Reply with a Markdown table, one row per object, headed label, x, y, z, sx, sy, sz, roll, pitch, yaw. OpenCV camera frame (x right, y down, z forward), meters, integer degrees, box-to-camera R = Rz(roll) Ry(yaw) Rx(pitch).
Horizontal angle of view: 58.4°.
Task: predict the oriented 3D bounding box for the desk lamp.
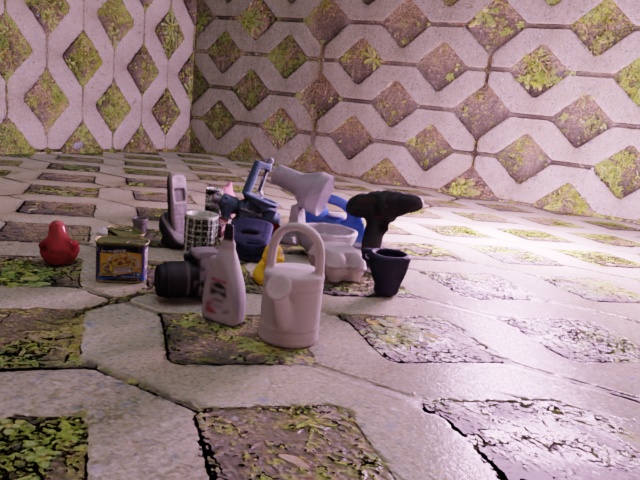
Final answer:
| label | x | y | z | sx | sy | sz | roll | pitch | yaw |
| --- | --- | --- | --- | --- | --- | --- | --- | --- | --- |
| desk lamp | -0.069 | -0.100 | 1.618 | 0.202 | 0.213 | 0.118 | 10 | 13 | 15 |

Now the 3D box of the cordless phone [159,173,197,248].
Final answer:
| label | x | y | z | sx | sy | sz | roll | pitch | yaw |
| --- | --- | --- | --- | --- | --- | --- | --- | --- | --- |
| cordless phone | -0.334 | -0.078 | 1.458 | 0.093 | 0.185 | 0.148 | 14 | 15 | 31 |

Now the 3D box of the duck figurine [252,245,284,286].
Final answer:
| label | x | y | z | sx | sy | sz | roll | pitch | yaw |
| --- | --- | --- | --- | --- | --- | --- | --- | --- | --- |
| duck figurine | -0.104 | 0.050 | 1.230 | 0.078 | 0.086 | 0.104 | 0 | 14 | -24 |

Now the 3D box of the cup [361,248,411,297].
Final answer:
| label | x | y | z | sx | sy | sz | roll | pitch | yaw |
| --- | --- | --- | --- | --- | --- | --- | --- | --- | --- |
| cup | 0.134 | 0.069 | 1.236 | 0.117 | 0.095 | 0.092 | 15 | 16 | 35 |

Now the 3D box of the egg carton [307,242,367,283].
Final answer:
| label | x | y | z | sx | sy | sz | roll | pitch | yaw |
| --- | --- | --- | --- | --- | --- | --- | --- | --- | --- |
| egg carton | 0.040 | 0.049 | 1.339 | 0.107 | 0.069 | 0.150 | 0 | 14 | -26 |

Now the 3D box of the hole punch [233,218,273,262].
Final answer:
| label | x | y | z | sx | sy | sz | roll | pitch | yaw |
| --- | --- | --- | --- | --- | --- | --- | --- | --- | --- |
| hole punch | -0.171 | -0.001 | 1.410 | 0.108 | 0.091 | 0.101 | 7 | 13 | 2 |

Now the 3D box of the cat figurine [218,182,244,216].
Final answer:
| label | x | y | z | sx | sy | sz | roll | pitch | yaw |
| --- | --- | --- | --- | --- | --- | --- | --- | --- | --- |
| cat figurine | -0.290 | -0.129 | 1.862 | 0.127 | 0.118 | 0.067 | 11 | 14 | 20 |

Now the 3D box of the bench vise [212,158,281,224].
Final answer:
| label | x | y | z | sx | sy | sz | roll | pitch | yaw |
| --- | --- | --- | --- | --- | --- | --- | --- | --- | --- |
| bench vise | -0.209 | -0.140 | 1.719 | 0.208 | 0.220 | 0.121 | -3 | 16 | -35 |

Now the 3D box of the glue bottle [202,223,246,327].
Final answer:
| label | x | y | z | sx | sy | sz | roll | pitch | yaw |
| --- | --- | --- | --- | --- | --- | --- | --- | --- | --- |
| glue bottle | -0.160 | 0.056 | 0.973 | 0.078 | 0.173 | 0.037 | 12 | 14 | 25 |

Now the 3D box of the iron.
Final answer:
| label | x | y | z | sx | sy | sz | roll | pitch | yaw |
| --- | --- | --- | --- | --- | --- | --- | --- | --- | --- |
| iron | 0.052 | -0.067 | 1.695 | 0.257 | 0.141 | 0.119 | 16 | 16 | 38 |

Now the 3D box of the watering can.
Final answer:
| label | x | y | z | sx | sy | sz | roll | pitch | yaw |
| --- | --- | --- | --- | --- | --- | --- | --- | --- | --- |
| watering can | -0.042 | 0.070 | 0.922 | 0.101 | 0.194 | 0.172 | 4 | 13 | -10 |

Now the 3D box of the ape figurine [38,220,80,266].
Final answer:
| label | x | y | z | sx | sy | sz | roll | pitch | yaw |
| --- | --- | --- | --- | --- | --- | --- | --- | --- | --- |
| ape figurine | -0.550 | 0.004 | 1.207 | 0.078 | 0.092 | 0.076 | 3 | 13 | -12 |

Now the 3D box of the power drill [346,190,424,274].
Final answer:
| label | x | y | z | sx | sy | sz | roll | pitch | yaw |
| --- | --- | --- | --- | --- | --- | --- | --- | --- | --- |
| power drill | 0.151 | -0.023 | 1.396 | 0.076 | 0.208 | 0.228 | -5 | 17 | -41 |

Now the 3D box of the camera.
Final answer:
| label | x | y | z | sx | sy | sz | roll | pitch | yaw |
| --- | --- | --- | --- | --- | --- | --- | --- | --- | --- |
| camera | -0.242 | 0.059 | 1.085 | 0.137 | 0.101 | 0.142 | 0 | 14 | -27 |

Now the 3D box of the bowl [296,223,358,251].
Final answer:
| label | x | y | z | sx | sy | sz | roll | pitch | yaw |
| --- | --- | --- | --- | --- | --- | --- | --- | --- | --- |
| bowl | 0.014 | 0.005 | 1.509 | 0.167 | 0.075 | 0.167 | 6 | 13 | -1 |
